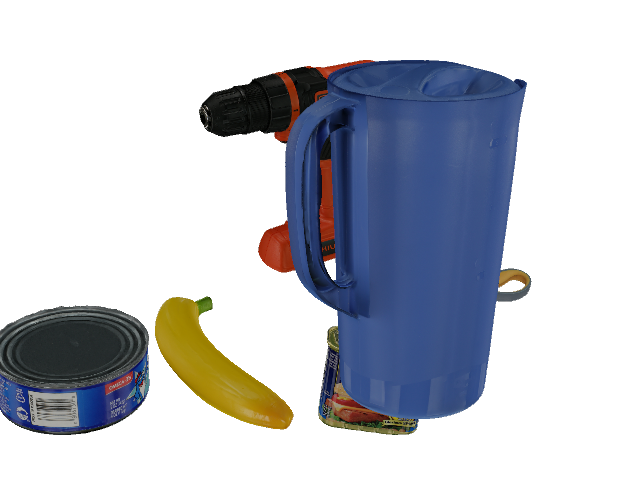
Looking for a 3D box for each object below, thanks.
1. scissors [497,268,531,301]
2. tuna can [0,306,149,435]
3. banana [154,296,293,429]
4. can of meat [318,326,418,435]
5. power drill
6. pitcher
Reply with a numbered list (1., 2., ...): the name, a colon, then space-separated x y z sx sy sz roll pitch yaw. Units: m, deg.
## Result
1. scissors: 0.157 0.053 1.229 0.201 0.016 0.096 -10 39 -33
2. tuna can: -0.138 0.071 0.592 0.086 0.034 0.086 1 25 -1
3. banana: -0.088 0.090 0.845 0.069 0.037 0.198 -9 30 -22
4. can of meat: 0.051 0.135 1.023 0.102 0.084 0.057 8 18 -1
5. power drill: -0.021 -0.067 0.986 0.184 0.188 0.057 -15 32 -25
6. pitcher: 0.060 0.000 0.750 0.149 0.243 0.145 4 20 10
